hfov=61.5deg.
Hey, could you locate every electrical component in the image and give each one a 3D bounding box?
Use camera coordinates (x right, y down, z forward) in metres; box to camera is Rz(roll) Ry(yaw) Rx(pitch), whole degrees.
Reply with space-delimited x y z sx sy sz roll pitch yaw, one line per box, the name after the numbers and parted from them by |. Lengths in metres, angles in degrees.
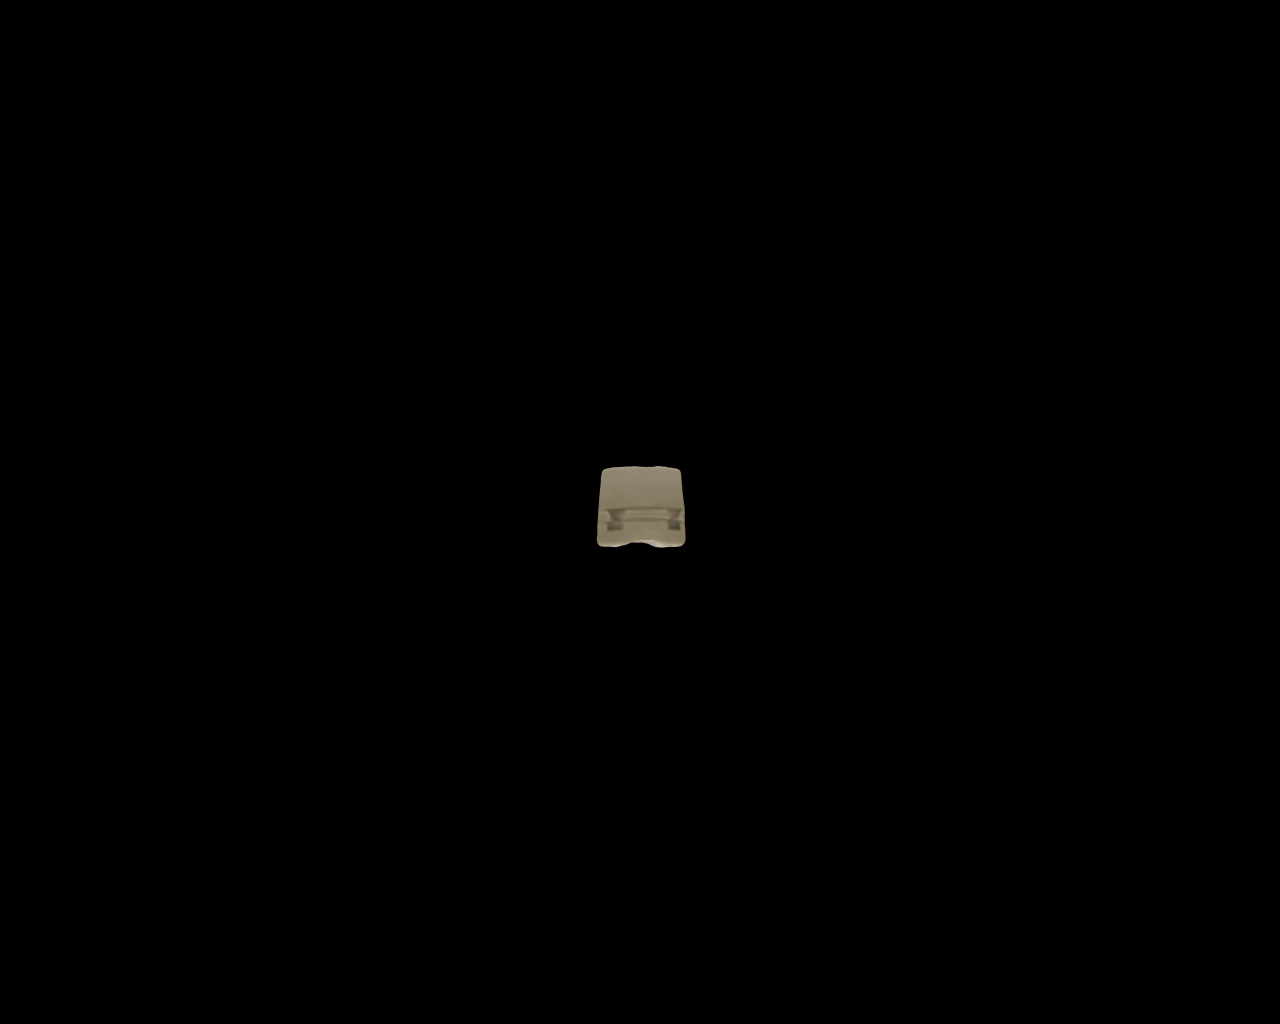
0.001 -0.003 0.650 0.055 0.047 0.055 0 -4 0 | electrical component
